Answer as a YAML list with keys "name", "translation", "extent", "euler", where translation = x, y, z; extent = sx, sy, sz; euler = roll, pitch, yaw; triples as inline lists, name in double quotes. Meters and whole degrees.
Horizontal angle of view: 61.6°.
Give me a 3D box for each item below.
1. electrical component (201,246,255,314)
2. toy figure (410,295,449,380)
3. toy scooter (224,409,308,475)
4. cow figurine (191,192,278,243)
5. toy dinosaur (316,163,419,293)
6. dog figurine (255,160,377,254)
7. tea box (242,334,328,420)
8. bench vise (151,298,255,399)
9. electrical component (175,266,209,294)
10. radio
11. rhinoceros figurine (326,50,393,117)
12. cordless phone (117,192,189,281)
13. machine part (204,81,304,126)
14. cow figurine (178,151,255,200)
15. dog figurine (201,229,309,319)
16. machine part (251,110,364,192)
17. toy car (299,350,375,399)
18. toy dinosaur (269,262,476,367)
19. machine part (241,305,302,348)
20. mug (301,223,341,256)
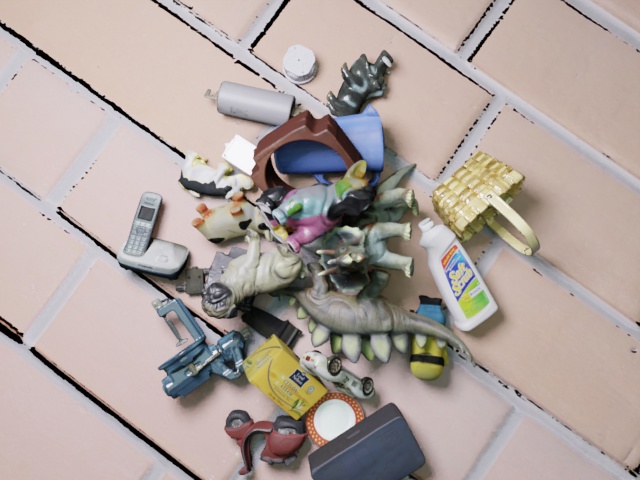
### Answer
- name: "electrical component"
  translation: [-0.188, 0.083, 1.187]
  extent: [0.115, 0.058, 0.134]
  euler: [15, 61, 0]
- name: "toy figure"
  translation: [0.233, 0.213, 1.172]
  extent: [0.082, 0.089, 0.180]
  euler: [4, 89, 34]
- name: "toy scooter"
  translation: [-0.121, 0.447, 1.168]
  extent: [0.184, 0.075, 0.135]
  euler: [6, 85, 4]
- name: "cow figurine"
  translation: [-0.169, -0.040, 1.194]
  extent: [0.195, 0.127, 0.085]
  euler: [-15, 47, 14]
- name: "toy dinosaur"
  translation: [0.106, -0.033, 1.129]
  extent: [0.192, 0.405, 0.131]
  euler: [0, 127, 14]
- name: "dog figurine"
  translation: [0.002, -0.077, 1.056]
  extent: [0.219, 0.192, 0.108]
  euler: [-31, 120, -14]
- name: "tea box"
  translation: [-0.074, 0.293, 1.143]
  extent: [0.098, 0.068, 0.169]
  euler: [-43, 120, -1]
- name: "bench vise"
  translation: [-0.272, 0.217, 1.170]
  extent: [0.224, 0.129, 0.240]
  euler: [-35, 90, -5]
- name: "electrical component"
  translation: [-0.284, 0.092, 1.226]
  extent: [0.094, 0.021, 0.063]
  euler: [-5, 85, 2]
- name: "radio"
  translation: [0.102, 0.469, 1.153]
  extent: [0.230, 0.073, 0.131]
  euler: [-32, 99, 0]
- name: "rhinoceros figurine"
  translation: [0.093, -0.355, 1.231]
  extent: [0.112, 0.073, 0.190]
  euler: [35, 87, 5]
- name: "cordless phone"
  translation: [-0.360, -0.009, 1.207]
  extent: [0.147, 0.088, 0.184]
  euler: [13, 81, 2]
- name: "machine part"
  translation: [-0.145, -0.309, 1.229]
  extent: [0.243, 0.079, 0.079]
  euler: [13, 86, 1]
- name: "cow figurine"
  translation: [-0.236, -0.131, 1.220]
  extent: [0.167, 0.068, 0.098]
  euler: [23, 92, 6]
- name: "dog figurine"
  translation: [-0.133, 0.097, 1.110]
  extent: [0.172, 0.121, 0.190]
  euler: [24, 75, 6]
- name: "machine part"
  translation: [-0.024, -0.149, 1.114]
  extent: [0.201, 0.087, 0.200]
  euler: [-27, 121, 25]
- name: "toy car"
  translation: [0.040, 0.287, 1.133]
  extent: [0.201, 0.074, 0.056]
  euler: [40, 67, -35]
- name: "toy dinosaur"
  translation: [0.098, 0.160, 1.148]
  extent: [0.472, 0.105, 0.198]
  euler: [7, 85, 19]
- name: "machine part"
  translation: [-0.116, 0.195, 1.207]
  extent: [0.139, 0.039, 0.084]
  euler: [36, 92, 2]
- name: "mug"
  translation: [-0.002, -0.004, 1.181]
  extent: [0.110, 0.107, 0.080]
  euler: [-8, 77, 37]
